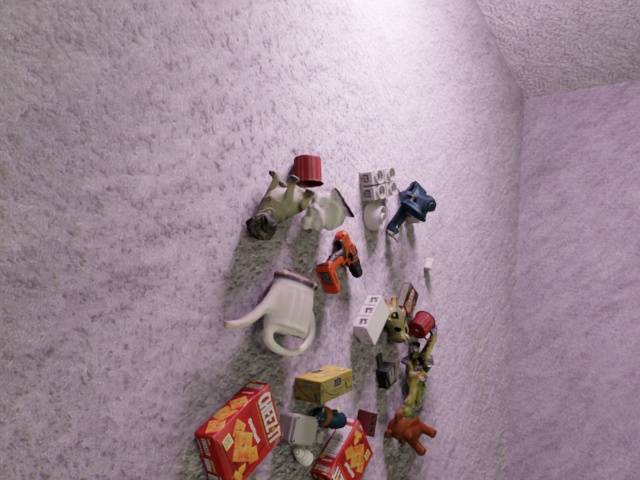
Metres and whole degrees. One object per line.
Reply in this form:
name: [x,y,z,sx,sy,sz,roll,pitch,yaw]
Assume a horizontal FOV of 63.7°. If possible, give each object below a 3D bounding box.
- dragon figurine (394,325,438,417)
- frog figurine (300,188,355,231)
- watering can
dragon figurine: [0.405,0.552,2.095,0.417,0.123,0.237,-42,138,-46]
frog figurine: [0.005,-0.079,1.575,0.160,0.125,0.134,-34,132,-10]
watering can: [-0.108,0.181,1.364,0.343,0.104,0.228,34,59,-49]
